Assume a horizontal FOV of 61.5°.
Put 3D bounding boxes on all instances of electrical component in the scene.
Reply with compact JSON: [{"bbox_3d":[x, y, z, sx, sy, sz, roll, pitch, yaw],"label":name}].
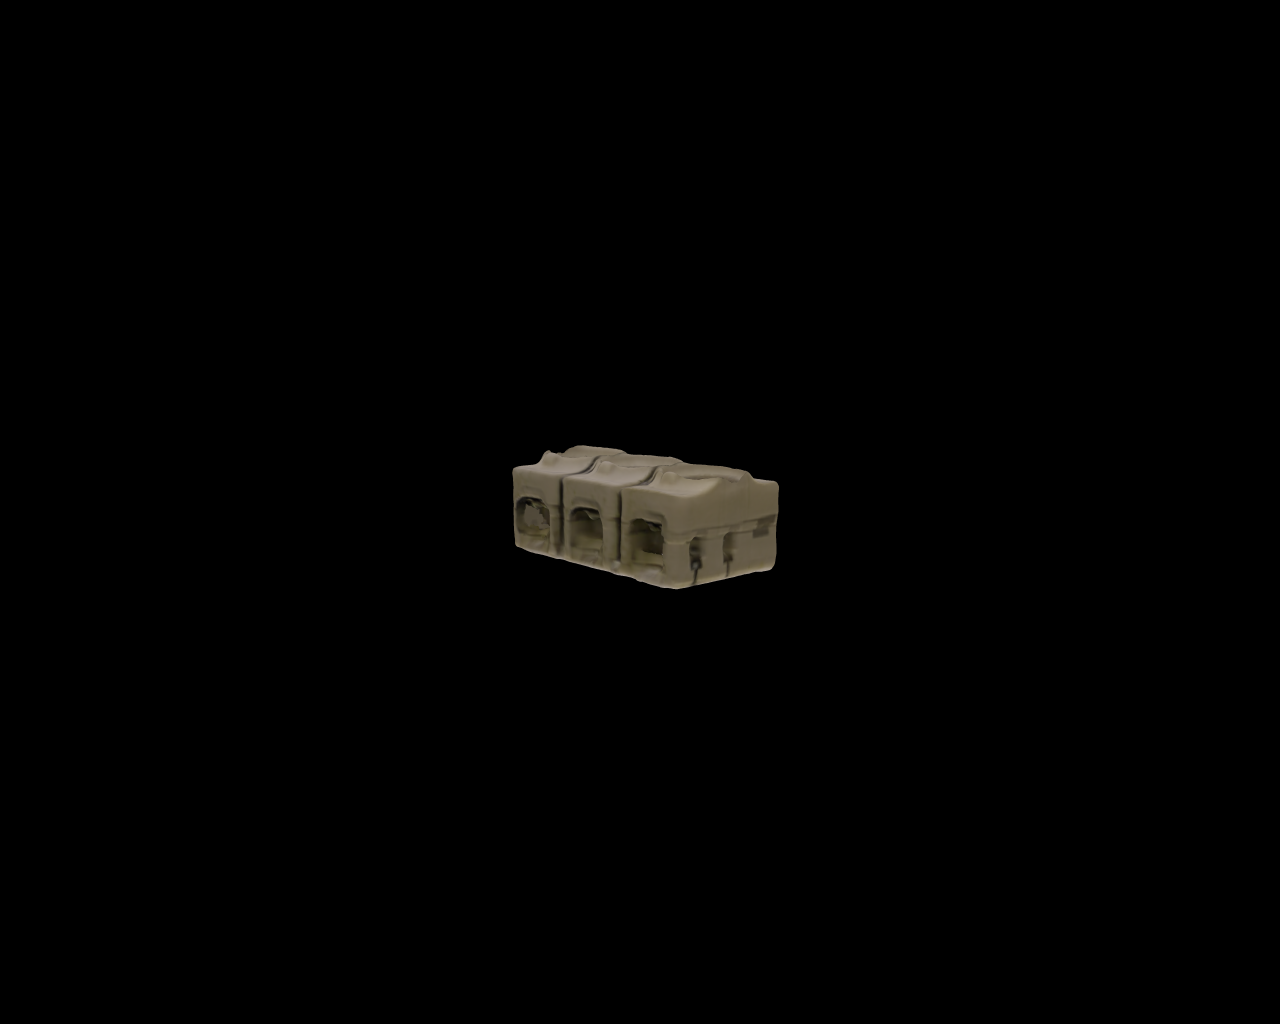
[{"bbox_3d":[0.001,-0.003,0.650,0.090,0.061,0.150,-10,15,-42],"label":"electrical component"}]
